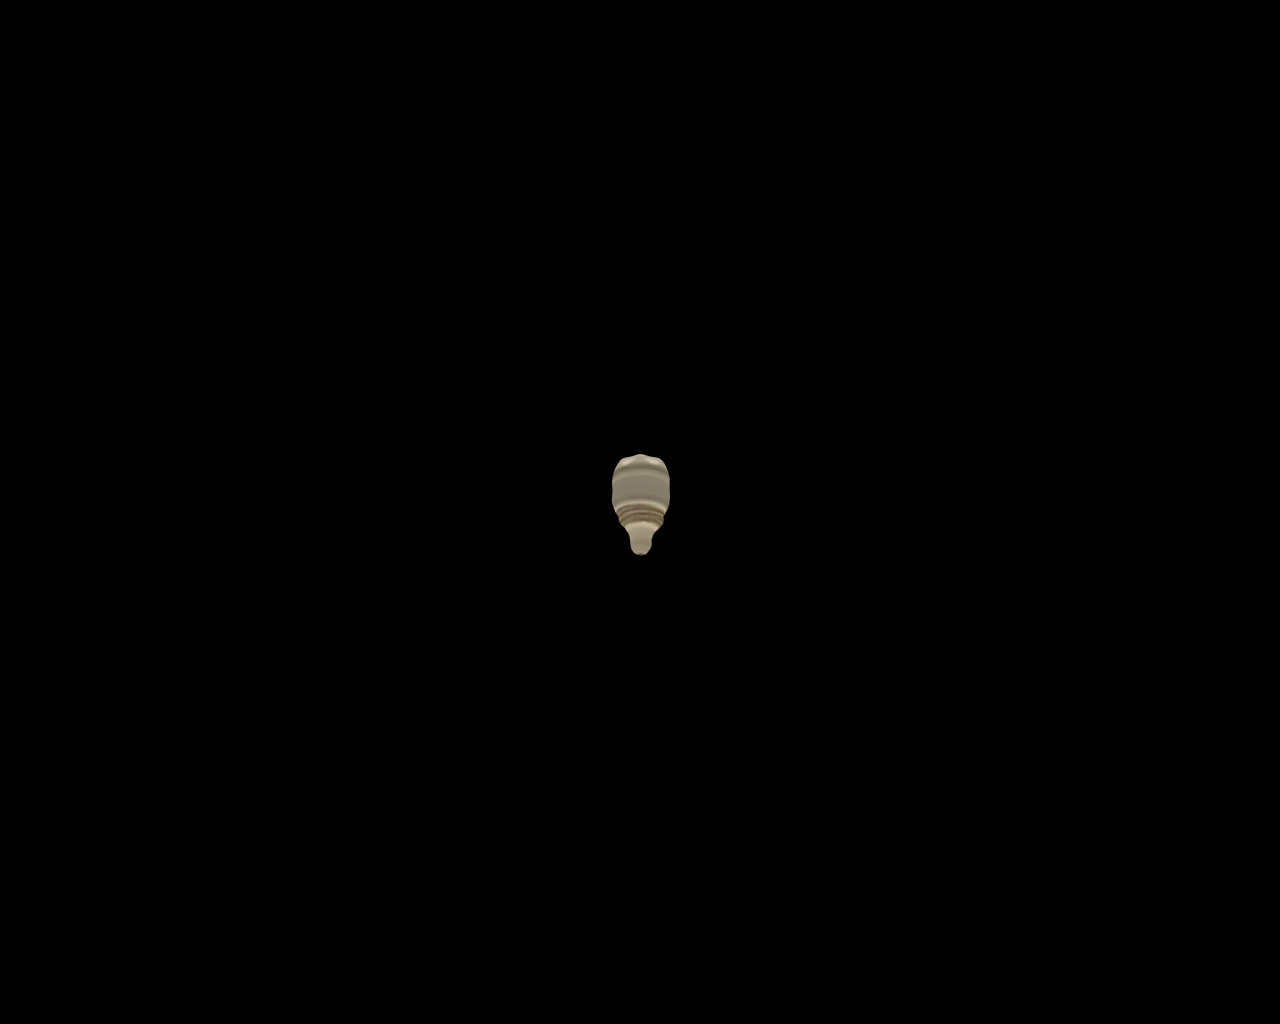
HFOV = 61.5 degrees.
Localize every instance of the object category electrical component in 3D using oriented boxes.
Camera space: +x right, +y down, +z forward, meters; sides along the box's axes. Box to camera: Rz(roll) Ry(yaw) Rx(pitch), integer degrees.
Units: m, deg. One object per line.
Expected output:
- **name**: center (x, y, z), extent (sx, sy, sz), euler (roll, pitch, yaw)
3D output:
- **electrical component**: center (0.001, -0.003, 0.650), extent (0.035, 0.061, 0.035), euler (0, -22, 0)
